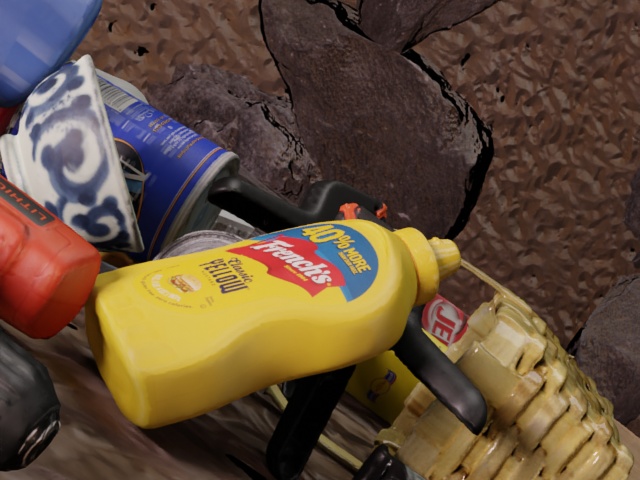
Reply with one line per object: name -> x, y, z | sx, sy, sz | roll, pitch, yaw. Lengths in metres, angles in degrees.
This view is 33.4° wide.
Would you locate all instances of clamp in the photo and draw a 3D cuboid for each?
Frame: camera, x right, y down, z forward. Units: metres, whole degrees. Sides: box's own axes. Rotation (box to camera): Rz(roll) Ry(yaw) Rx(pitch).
clamp -> 0.034, 0.049, 0.587 | 0.120, 0.171, 0.039 | -7, -37, 19
clamp -> -0.005, 0.001, 0.797 | 0.209, 0.036, 0.164 | -46, 118, -55

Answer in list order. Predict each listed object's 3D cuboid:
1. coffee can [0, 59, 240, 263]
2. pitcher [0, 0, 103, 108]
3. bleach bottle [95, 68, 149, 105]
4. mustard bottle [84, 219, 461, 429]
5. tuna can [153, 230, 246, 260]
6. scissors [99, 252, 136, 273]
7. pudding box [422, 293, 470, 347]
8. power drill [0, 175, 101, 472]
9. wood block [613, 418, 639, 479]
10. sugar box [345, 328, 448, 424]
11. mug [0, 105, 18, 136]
coffee can -> -0.143, -0.051, 0.769 | 0.140, 0.103, 0.102 | 31, 4, 5
pitcher -> -0.251, -0.203, 0.657 | 0.242, 0.149, 0.145 | 40, 15, -26
bleach bottle -> -0.205, -0.114, 0.933 | 0.102, 0.068, 0.251 | 30, -7, -32
mustard bottle -> -0.015, 0.030, 0.531 | 0.191, 0.058, 0.096 | -14, 29, -22
tuna can -> -0.062, 0.039, 0.633 | 0.086, 0.086, 0.033 | 37, 3, 17
scissors -> -0.177, -0.005, 0.657 | 0.096, 0.016, 0.201 | 36, 3, 21
pudding box -> 0.087, 0.102, 0.980 | 0.090, 0.113, 0.039 | 35, -22, -15
power drill -> -0.150, 0.010, 0.407 | 0.184, 0.057, 0.187 | 36, 4, 6
wood block -> 0.200, 0.195, 0.797 | 0.206, 0.090, 0.091 | 41, -36, 50
sugar box -> 0.021, 0.078, 0.887 | 0.176, 0.048, 0.093 | 34, -38, 0
mug -> -0.252, -0.113, 0.802 | 0.093, 0.081, 0.117 | 35, 4, -23
